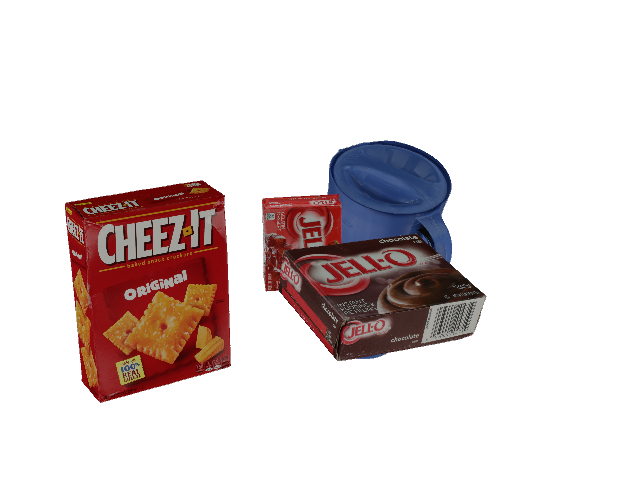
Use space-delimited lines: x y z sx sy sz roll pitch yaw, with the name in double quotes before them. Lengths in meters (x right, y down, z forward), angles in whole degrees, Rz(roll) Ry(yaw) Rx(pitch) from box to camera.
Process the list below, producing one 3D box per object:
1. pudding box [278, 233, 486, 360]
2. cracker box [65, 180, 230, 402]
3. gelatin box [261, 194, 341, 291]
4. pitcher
"pudding box" 0.040 0.036 0.725 0.113 0.039 0.090 -5 32 -29
"cracker box" -0.185 0.055 1.177 0.163 0.214 0.072 -12 23 -28
"gelatin box" -0.017 0.002 0.996 0.073 0.089 0.030 -2 27 -5
"pitcher" 0.066 0.024 1.205 0.145 0.243 0.149 12 39 3
